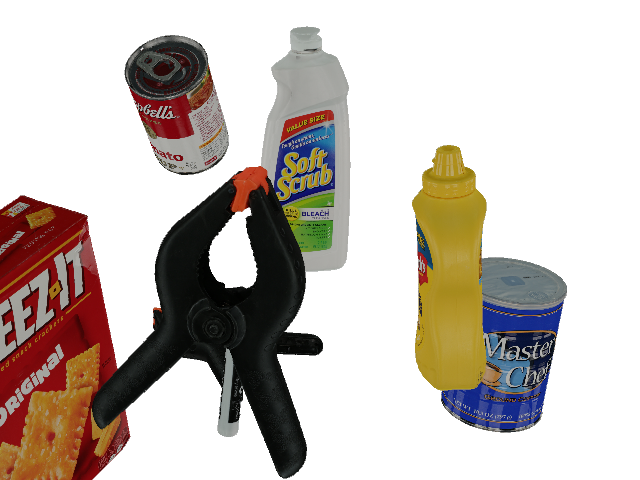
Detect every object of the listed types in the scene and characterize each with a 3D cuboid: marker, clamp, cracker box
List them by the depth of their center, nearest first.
[{"bbox_3d":[-0.063,0.044,0.566,0.120,0.171,0.039,4,17,1],"label":"clamp"},{"bbox_3d":[-0.217,0.103,0.744,0.072,0.214,0.164,14,37,25],"label":"cracker box"},{"bbox_3d":[-0.076,0.118,0.932,0.020,0.121,0.020,6,26,-3],"label":"marker"},{"bbox_3d":[-0.124,0.125,1.262,0.210,0.036,0.164,15,23,25],"label":"clamp"}]

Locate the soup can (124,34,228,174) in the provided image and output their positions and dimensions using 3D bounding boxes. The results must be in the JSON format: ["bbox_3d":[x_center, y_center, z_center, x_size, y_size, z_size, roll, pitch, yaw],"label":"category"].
[{"bbox_3d":[-0.117,-0.111,0.889,0.068,0.068,0.102,0,-34,7],"label":"soup can"}]

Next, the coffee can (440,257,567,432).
[{"bbox_3d":[0.178,0.101,1.045,0.103,0.140,0.103,5,23,-2],"label":"coffee can"}]

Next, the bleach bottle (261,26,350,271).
[{"bbox_3d":[-0.021,-0.092,1.095,0.102,0.251,0.068,0,26,3],"label":"bleach bottle"}]

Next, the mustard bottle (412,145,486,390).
[{"bbox_3d":[0.103,0.017,0.851,0.058,0.192,0.096,-2,25,3],"label":"mustard bottle"}]
